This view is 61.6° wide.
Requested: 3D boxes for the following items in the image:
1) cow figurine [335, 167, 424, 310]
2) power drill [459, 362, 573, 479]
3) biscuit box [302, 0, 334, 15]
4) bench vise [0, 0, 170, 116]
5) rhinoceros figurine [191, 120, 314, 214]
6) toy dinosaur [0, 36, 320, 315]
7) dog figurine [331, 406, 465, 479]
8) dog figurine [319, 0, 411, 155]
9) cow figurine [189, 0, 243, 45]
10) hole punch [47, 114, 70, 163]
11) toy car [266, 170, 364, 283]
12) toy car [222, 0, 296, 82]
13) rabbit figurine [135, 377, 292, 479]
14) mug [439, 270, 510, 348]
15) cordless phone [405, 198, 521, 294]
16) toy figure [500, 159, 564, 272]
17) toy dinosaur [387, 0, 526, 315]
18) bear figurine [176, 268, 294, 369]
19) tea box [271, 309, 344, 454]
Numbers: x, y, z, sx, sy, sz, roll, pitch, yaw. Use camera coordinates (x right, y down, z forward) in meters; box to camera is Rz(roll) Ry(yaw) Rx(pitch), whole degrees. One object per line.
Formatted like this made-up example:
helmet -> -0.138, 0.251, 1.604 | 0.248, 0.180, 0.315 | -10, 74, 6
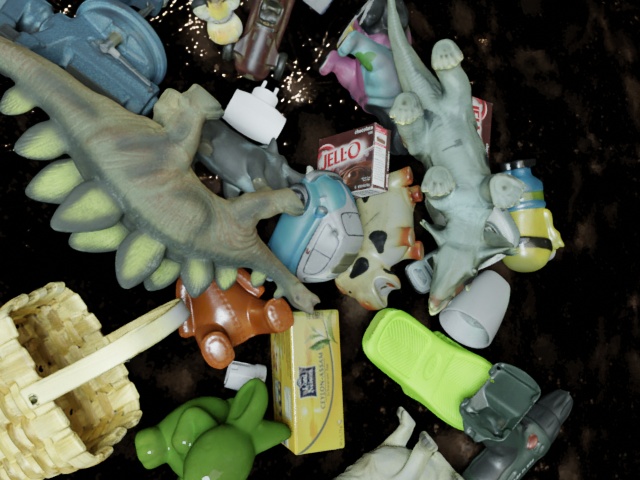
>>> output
cow figurine -> 0.077, 0.002, 0.748 | 0.085, 0.127, 0.195 | 40, 48, -51
power drill -> 0.279, 0.261, 0.771 | 0.232, 0.086, 0.207 | -42, 139, -14
biscuit box -> -0.055, -0.422, 0.778 | 0.202, 0.059, 0.063 | 34, 74, -14
bench vise -> -0.269, -0.258, 0.648 | 0.224, 0.129, 0.240 | 29, 53, -6
rhinoceros figurine -> -0.092, -0.092, 0.702 | 0.190, 0.073, 0.112 | 29, 40, -20
toy dinosaur -> -0.179, -0.068, 0.543 | 0.471, 0.105, 0.198 | 44, 72, -14
dog figurine -> 0.093, 0.349, 0.722 | 0.190, 0.121, 0.172 | -40, 95, -7
dog figurine -> 0.118, -0.234, 0.798 | 0.219, 0.108, 0.191 | 38, 68, -17
cow figurine -> -0.142, -0.330, 0.662 | 0.068, 0.098, 0.167 | -25, 102, -3
hole punch -> -0.247, -0.089, 0.633 | 0.092, 0.116, 0.142 | -35, 96, -30
toy car -> -0.001, -0.002, 0.679 | 0.103, 0.109, 0.161 | 35, 104, 26
toy car -> -0.065, -0.318, 0.734 | 0.089, 0.053, 0.202 | 20, 100, -10
rabbit figurine -> -0.111, 0.240, 0.606 | 0.159, 0.170, 0.121 | -29, 94, -21
mug -> 0.232, 0.091, 0.816 | 0.109, 0.080, 0.107 | 41, 58, 7
cordless phone -> 0.187, -0.010, 0.800 | 0.184, 0.088, 0.146 | -27, 81, -16
toy figure -> 0.320, -0.038, 0.861 | 0.089, 0.082, 0.180 | -10, 90, -15
toy dinosaur -> 0.164, -0.114, 0.702 | 0.131, 0.192, 0.405 | -12, 75, 7
bear figurine -> -0.133, 0.038, 0.651 | 0.120, 0.132, 0.195 | -25, 98, -24
tea box -> -0.019, 0.174, 0.691 | 0.068, 0.098, 0.169 | 1, 84, -21
